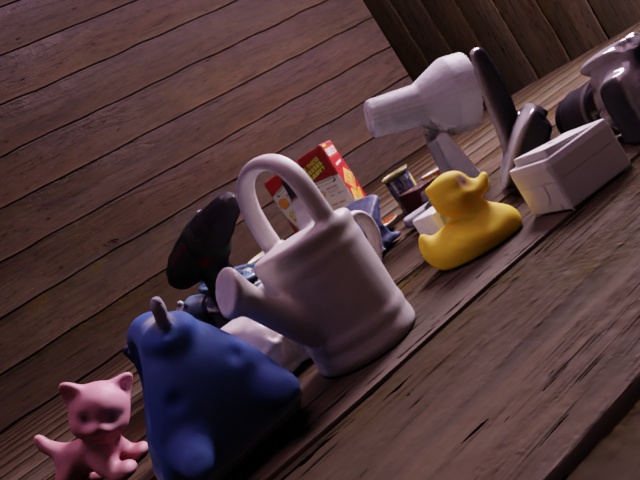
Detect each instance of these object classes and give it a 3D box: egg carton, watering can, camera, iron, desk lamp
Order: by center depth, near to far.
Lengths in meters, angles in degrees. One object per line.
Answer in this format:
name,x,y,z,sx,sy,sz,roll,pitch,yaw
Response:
iron,-0.122,0.120,0.487,0.119,0.141,0.257,-36,5,-29
watering can,-0.012,0.016,0.496,0.100,0.194,0.173,-30,6,29
egg carton,-0.053,0.105,0.627,0.107,0.069,0.150,-35,5,-22
camera,0.340,-0.171,0.644,0.143,0.101,0.136,-35,5,-21
desk lamp,0.177,-0.156,0.891,0.203,0.213,0.118,-33,5,-4

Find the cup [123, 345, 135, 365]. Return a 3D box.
cup,-0.279,0.203,0.982,0.091,0.095,0.118,-32,5,9

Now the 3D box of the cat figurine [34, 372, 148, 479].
cat figurine,-0.245,0.203,0.610,0.127,0.118,0.067,-32,5,8

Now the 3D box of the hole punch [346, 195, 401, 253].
hole punch,0.060,-0.010,0.921,0.108,0.091,0.101,-29,6,41

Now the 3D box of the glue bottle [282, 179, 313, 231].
glue bottle,0.006,0.002,0.648,0.037,0.173,0.078,-33,5,5

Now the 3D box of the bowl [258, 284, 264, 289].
bowl,-0.003,0.053,0.793,0.167,0.075,0.167,-33,5,3

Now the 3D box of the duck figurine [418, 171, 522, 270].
duck figurine,0.140,-0.026,0.583,0.104,0.086,0.077,-32,5,10

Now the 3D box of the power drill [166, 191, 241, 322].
power drill,-0.138,0.055,0.862,0.229,0.208,0.076,-28,7,44

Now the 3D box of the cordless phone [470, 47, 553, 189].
cordless phone,0.236,-0.162,0.736,0.094,0.185,0.148,-31,5,17

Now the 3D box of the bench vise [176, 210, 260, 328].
bench vise,-0.191,0.070,0.992,0.207,0.220,0.121,-32,5,10
